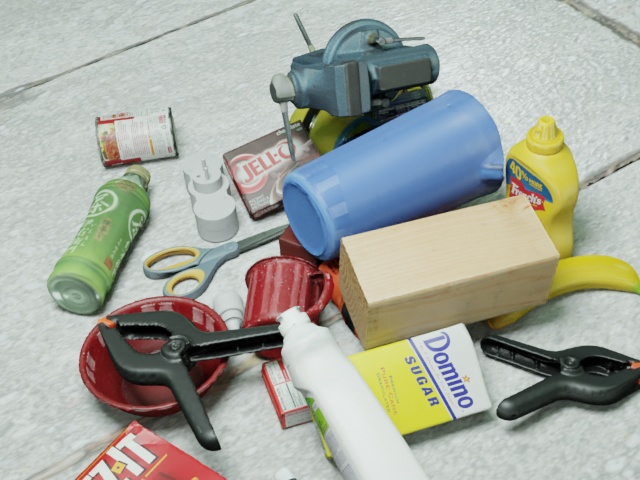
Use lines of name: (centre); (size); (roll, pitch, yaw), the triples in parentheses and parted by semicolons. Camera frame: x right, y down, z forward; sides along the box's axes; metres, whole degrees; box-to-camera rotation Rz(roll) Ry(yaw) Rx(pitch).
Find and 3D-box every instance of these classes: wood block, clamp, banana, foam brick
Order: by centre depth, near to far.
clamp: (-0.143, 0.126, 1.077); (0.210, 0.036, 0.164); (12, 45, 21)
clamp: (0.250, 0.145, 1.096); (0.171, 0.039, 0.120); (2, 40, 7)
wood block: (0.131, 0.034, 1.119); (0.206, 0.090, 0.091); (-14, 52, -11)
banana: (0.274, 0.053, 1.198); (0.197, 0.037, 0.069); (-11, 42, -6)
foam brick: (-0.008, 0.002, 1.270); (0.051, 0.053, 0.078); (16, 45, 21)

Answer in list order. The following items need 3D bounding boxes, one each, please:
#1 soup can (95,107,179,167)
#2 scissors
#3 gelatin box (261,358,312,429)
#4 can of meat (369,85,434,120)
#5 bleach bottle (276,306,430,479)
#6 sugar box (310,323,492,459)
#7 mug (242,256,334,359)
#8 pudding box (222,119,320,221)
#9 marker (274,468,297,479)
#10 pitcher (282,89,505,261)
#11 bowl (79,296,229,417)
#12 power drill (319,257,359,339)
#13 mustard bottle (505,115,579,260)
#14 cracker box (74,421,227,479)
soup can: (-0.245, -0.139, 1.432); (0.102, 0.068, 0.068); (-9, 43, -5)
scissors: (-0.111, 0.027, 1.280); (0.201, 0.016, 0.096); (-10, 45, -5)
gelatin box: (-0.010, 0.153, 1.124); (0.089, 0.030, 0.073); (-15, 45, -11)
can of meat: (0.102, -0.186, 1.447); (0.084, 0.057, 0.102); (-13, 28, -4)
bleach bottle: (0.031, 0.171, 0.982); (0.068, 0.103, 0.251); (-25, 72, -18)
sugar box: (0.076, 0.151, 1.077); (0.176, 0.048, 0.093); (-16, 81, -8)
mug: (-0.032, 0.073, 1.160); (0.117, 0.093, 0.081); (-25, 40, 30)
pudding box: (-0.054, -0.088, 1.346); (0.113, 0.039, 0.090); (-25, 74, -10)
marker: (-0.005, 0.264, 1.013); (0.020, 0.020, 0.121); (-26, 47, -21)
pitcher: (0.077, -0.075, 1.229); (0.242, 0.149, 0.145); (-25, 84, -22)
bowl: (-0.172, 0.135, 1.140); (0.162, 0.055, 0.162); (-3, 43, 2)
power drill: (0.114, 0.058, 1.194); (0.187, 0.057, 0.185); (-23, 49, -19)
mustard bottle: (0.249, -0.059, 1.207); (0.058, 0.192, 0.096); (-24, 46, -19)
cracker box: (-0.144, 0.275, 0.948); (0.214, 0.072, 0.164); (23, 55, 36)
